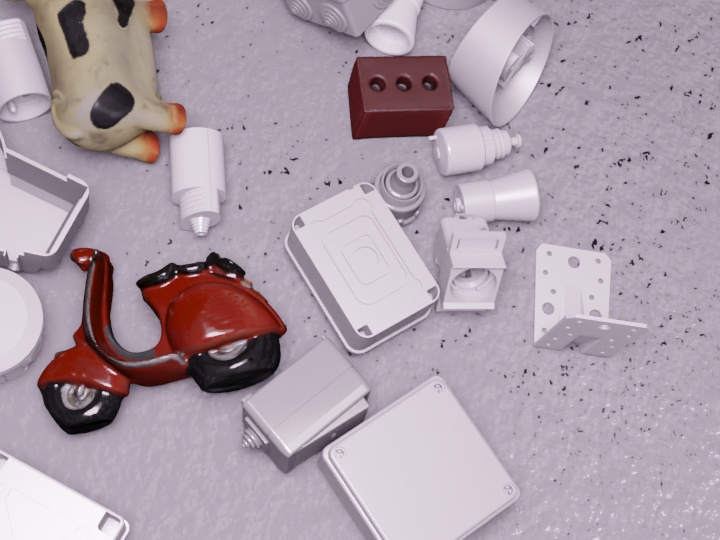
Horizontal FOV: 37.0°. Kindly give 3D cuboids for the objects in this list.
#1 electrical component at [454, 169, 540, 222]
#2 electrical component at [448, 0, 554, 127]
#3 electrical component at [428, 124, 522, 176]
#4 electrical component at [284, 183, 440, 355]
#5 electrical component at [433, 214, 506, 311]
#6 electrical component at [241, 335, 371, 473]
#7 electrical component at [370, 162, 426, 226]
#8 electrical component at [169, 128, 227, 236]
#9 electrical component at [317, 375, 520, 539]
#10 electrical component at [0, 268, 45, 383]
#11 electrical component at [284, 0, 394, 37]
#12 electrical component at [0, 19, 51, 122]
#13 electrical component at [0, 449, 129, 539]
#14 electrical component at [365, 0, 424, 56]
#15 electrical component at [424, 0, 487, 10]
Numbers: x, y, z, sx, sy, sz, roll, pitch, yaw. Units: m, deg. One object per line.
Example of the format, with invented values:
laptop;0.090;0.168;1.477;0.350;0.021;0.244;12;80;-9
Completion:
electrical component;0.110;-0.058;0.887;0.065;0.044;0.044;-9;73;-8
electrical component;0.122;-0.178;0.902;0.064;0.099;0.099;42;70;13
electrical component;0.097;-0.103;0.900;0.078;0.040;0.040;-10;73;-13
electrical component;0.000;0.000;0.839;0.078;0.057;0.113;-28;78;-17
electrical component;0.084;-0.007;0.848;0.042;0.081;0.063;0;43;-11
electrical component;-0.043;0.107;0.791;0.096;0.061;0.061;-37;76;-19
electrical component;0.032;-0.066;0.864;0.048;0.062;0.048;3;71;-9
electrical component;-0.127;-0.066;0.847;0.043;0.043;0.081;-2;72;-10
electrical component;0.042;0.153;0.795;0.109;0.056;0.108;-31;79;-18
electrical component;-0.270;0.042;0.782;0.080;0.051;0.080;3;71;-9
electrical component;-0.013;-0.249;0.908;0.100;0.048;0.099;27;68;35
electrical component;-0.278;-0.164;0.855;0.043;0.043;0.081;-19;75;-15
electrical component;-0.232;0.195;0.734;0.109;0.056;0.108;29;69;1
electrical component;0.034;-0.225;0.931;0.044;0.044;0.065;20;65;-3
electrical component;0.089;-0.288;0.962;0.099;0.064;0.099;10;61;-18
